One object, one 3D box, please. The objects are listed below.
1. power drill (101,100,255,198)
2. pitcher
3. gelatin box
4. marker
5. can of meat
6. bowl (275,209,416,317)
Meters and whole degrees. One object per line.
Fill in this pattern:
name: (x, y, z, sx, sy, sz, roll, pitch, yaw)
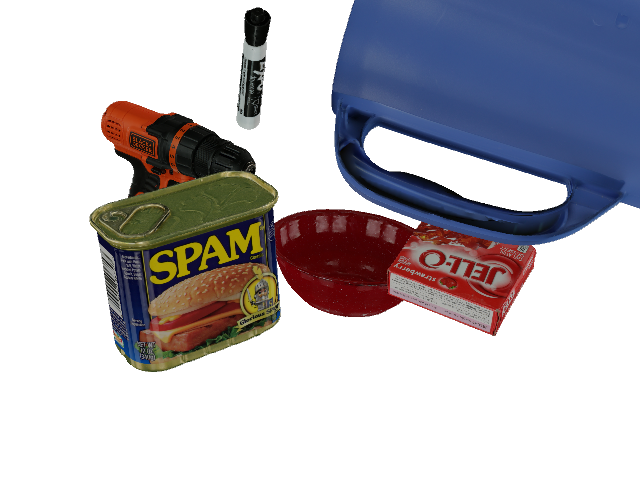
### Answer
power drill: (-0.148, -0.038, 1.100, 0.185, 0.188, 0.057, 24, 33, 28)
pitcher: (0.131, -0.081, 0.567, 0.243, 0.149, 0.144, 22, 34, 7)
gelatin box: (0.104, 0.022, 0.786, 0.089, 0.030, 0.073, 21, 49, 21)
marker: (-0.051, -0.130, 0.809, 0.020, 0.020, 0.121, 0, -34, -8)
can of meat: (-0.072, 0.017, 0.604, 0.101, 0.084, 0.058, -18, 31, -27)
bowl: (0.027, 0.027, 1.004, 0.162, 0.055, 0.162, 5, 24, -3)
